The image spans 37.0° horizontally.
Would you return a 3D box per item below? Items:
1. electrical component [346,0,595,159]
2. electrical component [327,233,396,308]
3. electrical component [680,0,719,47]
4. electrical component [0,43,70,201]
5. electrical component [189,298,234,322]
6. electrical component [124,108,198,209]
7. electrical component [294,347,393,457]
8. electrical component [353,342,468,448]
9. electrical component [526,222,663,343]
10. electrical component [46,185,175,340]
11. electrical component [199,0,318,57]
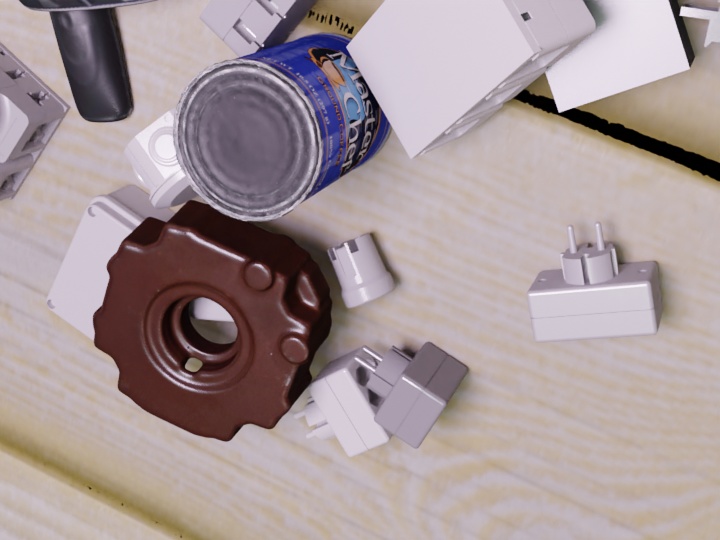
[{"bbox_3d":[0.066,-0.145,0.666,0.089,0.062,0.150,60,150,4],"label":"electrical component"},{"bbox_3d":[0.000,0.000,0.798,0.040,0.040,0.046,-21,94,26],"label":"electrical component"},{"bbox_3d":[0.238,-0.164,0.647,0.081,0.042,0.063,12,109,16],"label":"electrical component"},{"bbox_3d":[-0.341,-0.149,0.863,0.186,0.060,0.105,43,117,3],"label":"electrical component"},{"bbox_3d":[-0.096,-0.003,0.825,0.083,0.047,0.075,3,108,15],"label":"electrical component"},{"bbox_3d":[-0.130,-0.085,0.795,0.080,0.080,0.051,-36,88,27],"label":"electrical component"},{"bbox_3d":[-0.017,0.109,0.837,0.077,0.047,0.065,-27,97,27],"label":"electrical component"},{"bbox_3d":[0.030,0.082,0.799,0.077,0.066,0.047,33,117,7],"label":"electrical component"},{"bbox_3d":[0.158,0.004,0.733,0.083,0.047,0.075,-6,106,23],"label":"electrical component"},{"bbox_3d":[-0.192,-0.001,0.859,0.078,0.057,0.113,34,117,7],"label":"electrical component"},{"bbox_3d":[-0.064,-0.197,0.746,0.056,0.050,0.089,44,117,1],"label":"electrical component"}]
